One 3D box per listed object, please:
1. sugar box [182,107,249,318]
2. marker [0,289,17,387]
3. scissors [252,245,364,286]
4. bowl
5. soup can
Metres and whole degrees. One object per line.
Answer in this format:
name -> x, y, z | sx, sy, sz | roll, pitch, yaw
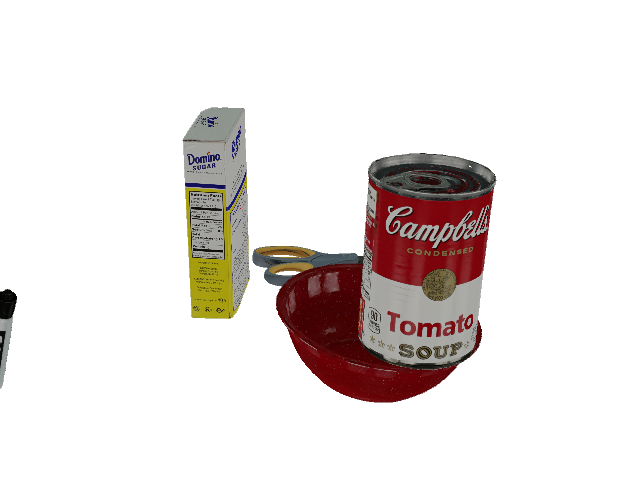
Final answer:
sugar box -> -0.094, -0.025, 0.980 | 0.048, 0.176, 0.093 | 1, 25, 7
marker -> -0.315, 0.097, 1.049 | 0.020, 0.121, 0.020 | 14, 32, -9
scissors -> 0.023, 0.030, 1.175 | 0.202, 0.016, 0.096 | 4, 23, 5
bowl -> 0.042, 0.079, 0.839 | 0.162, 0.055, 0.162 | 7, 26, -3
soup can -> 0.056, 0.011, 0.585 | 0.068, 0.102, 0.068 | 3, 22, -1
